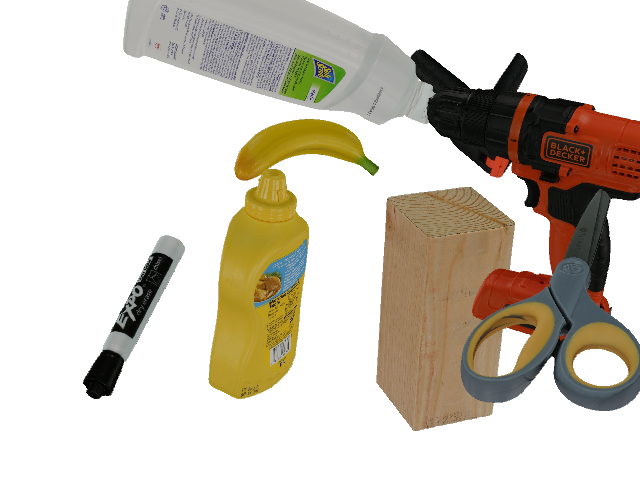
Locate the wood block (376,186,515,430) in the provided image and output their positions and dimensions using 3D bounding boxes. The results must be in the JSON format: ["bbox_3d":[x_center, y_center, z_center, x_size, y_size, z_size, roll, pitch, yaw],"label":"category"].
[{"bbox_3d":[0.115,0.064,1.011,0.090,0.206,0.091,-8,28,-19],"label":"wood block"}]

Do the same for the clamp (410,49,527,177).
[{"bbox_3d":[0.146,-0.131,1.029,0.120,0.039,0.171,2,44,2],"label":"clamp"}]

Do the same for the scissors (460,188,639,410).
[{"bbox_3d":[0.148,0.029,0.567,0.096,0.016,0.201,19,40,34],"label":"scissors"}]

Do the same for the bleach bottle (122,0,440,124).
[{"bbox_3d":[-0.027,-0.149,0.850,0.250,0.068,0.103,22,-30,-4],"label":"bleach bottle"}]

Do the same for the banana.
[{"bbox_3d":[-0.020,-0.098,1.126,0.197,0.037,0.070,-7,49,-41],"label":"banana"}]

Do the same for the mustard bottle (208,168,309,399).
[{"bbox_3d":[-0.047,0.030,0.877,0.058,0.192,0.096,23,33,24],"label":"mustard bottle"}]

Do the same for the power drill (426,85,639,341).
[{"bbox_3d":[0.162,-0.020,0.817,0.185,0.188,0.057,17,34,26],"label":"power drill"}]

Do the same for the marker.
[{"bbox_3d":[-0.117,0.047,0.672,0.020,0.121,0.020,15,-37,11],"label":"marker"}]
